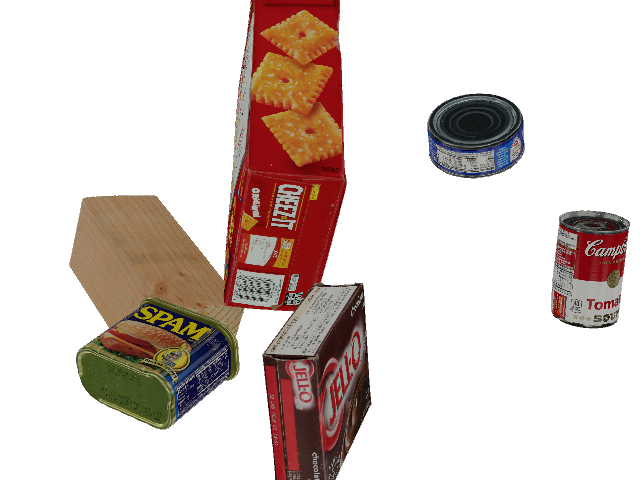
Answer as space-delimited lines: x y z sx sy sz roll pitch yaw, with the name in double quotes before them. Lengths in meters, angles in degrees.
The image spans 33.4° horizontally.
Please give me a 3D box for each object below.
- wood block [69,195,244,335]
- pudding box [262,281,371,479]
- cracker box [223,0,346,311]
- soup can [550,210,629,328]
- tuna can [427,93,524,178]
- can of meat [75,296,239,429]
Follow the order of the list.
"wood block" -0.172 0.045 1.088 0.090 0.091 0.206 -3 34 -36
"pudding box" 0.000 0.087 0.660 0.039 0.090 0.113 2 21 14
"cracker box" -0.026 -0.080 0.782 0.072 0.213 0.164 6 -36 -7
"soup can" 0.267 0.028 1.062 0.068 0.102 0.068 1 18 -1
"tuna can" 0.138 -0.095 0.952 0.086 0.034 0.086 -7 40 6
"can of meat" -0.130 0.097 0.849 0.102 0.057 0.083 17 34 28
